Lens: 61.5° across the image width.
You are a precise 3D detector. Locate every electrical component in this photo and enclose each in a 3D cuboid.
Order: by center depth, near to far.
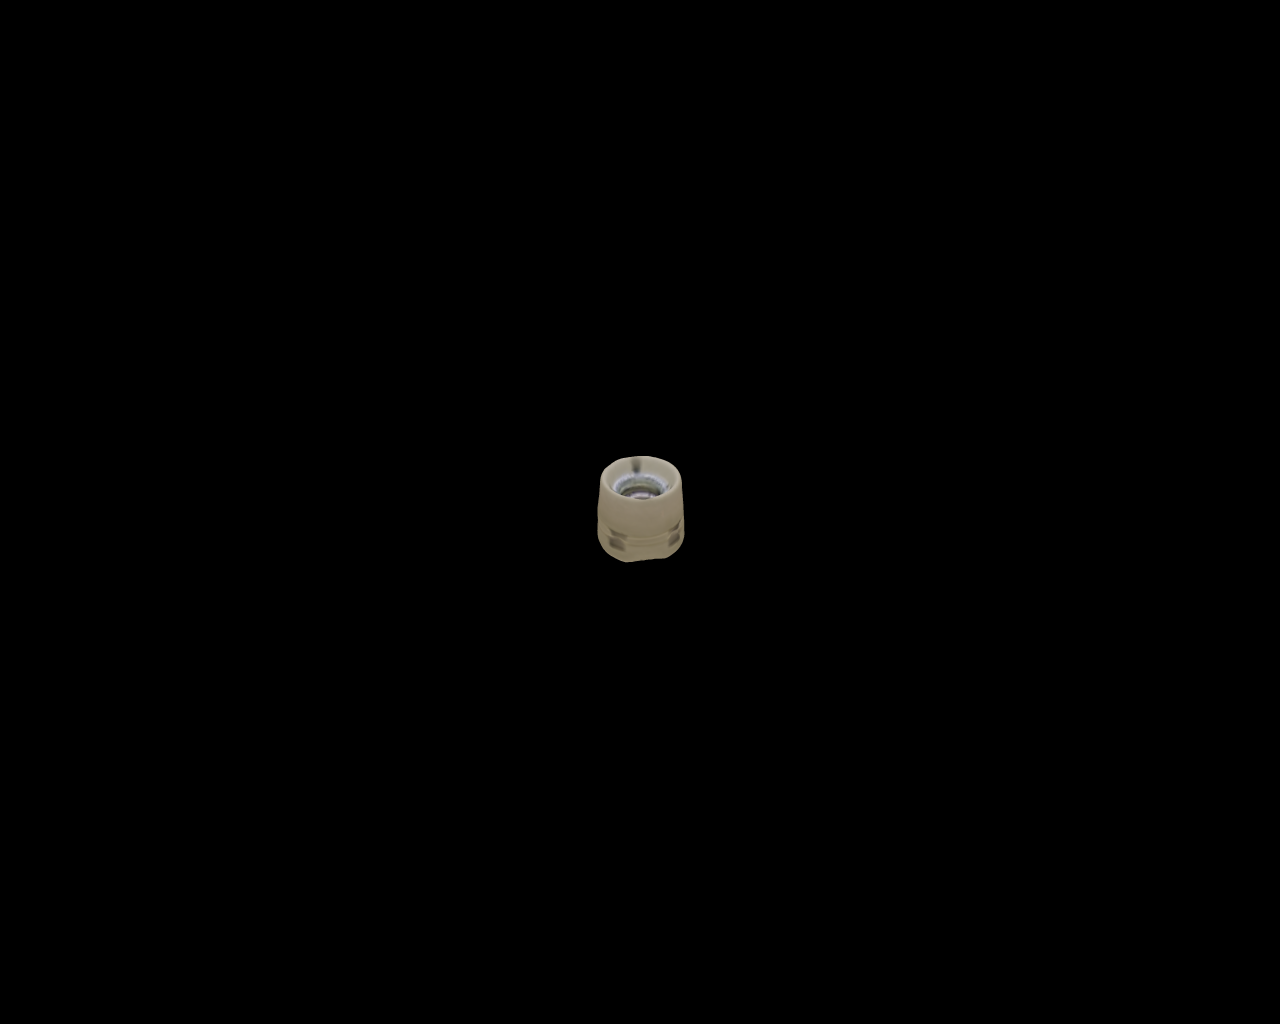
[{"bbox_3d":[0.001,-0.003,0.650,0.055,0.047,0.055,0,37,0],"label":"electrical component"}]
